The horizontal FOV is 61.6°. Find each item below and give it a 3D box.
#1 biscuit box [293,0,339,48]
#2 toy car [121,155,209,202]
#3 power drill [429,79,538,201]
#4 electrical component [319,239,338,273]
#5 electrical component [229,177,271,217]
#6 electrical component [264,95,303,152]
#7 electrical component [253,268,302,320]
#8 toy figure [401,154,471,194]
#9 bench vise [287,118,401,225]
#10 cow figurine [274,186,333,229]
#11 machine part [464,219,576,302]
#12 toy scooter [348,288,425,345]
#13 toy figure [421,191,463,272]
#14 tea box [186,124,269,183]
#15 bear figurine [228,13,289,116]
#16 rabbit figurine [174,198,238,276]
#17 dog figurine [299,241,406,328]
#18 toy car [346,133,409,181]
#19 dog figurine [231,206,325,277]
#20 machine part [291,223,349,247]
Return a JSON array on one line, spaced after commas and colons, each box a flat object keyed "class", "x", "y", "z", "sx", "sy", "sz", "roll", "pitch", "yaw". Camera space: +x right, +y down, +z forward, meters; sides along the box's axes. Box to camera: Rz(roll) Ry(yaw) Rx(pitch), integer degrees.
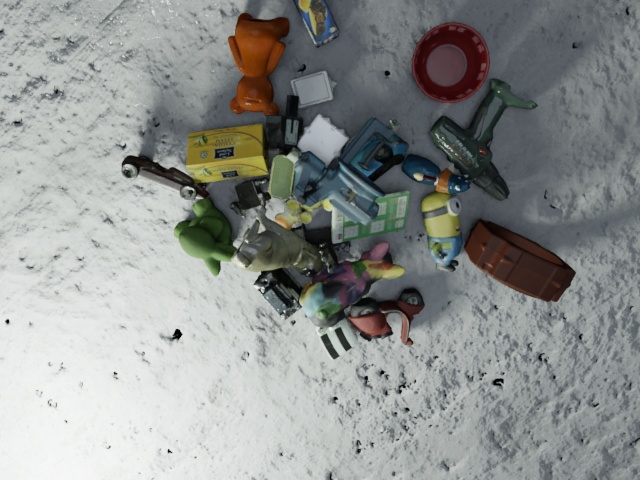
[{"class": "biscuit box", "x": -0.028, "y": -0.510, "z": 1.123, "sx": 0.059, "sy": 0.063, "sz": 0.202, "roll": -26, "pitch": 101, "yaw": 7}, {"class": "toy car", "x": -0.346, "y": -0.143, "z": 1.210, "sx": 0.202, "sy": 0.089, "sz": 0.053, "roll": 20, "pitch": 107, "yaw": -1}, {"class": "power drill", "x": 0.373, "y": -0.226, "z": 1.168, "sx": 0.232, "sy": 0.086, "sz": 0.207, "roll": 35, "pitch": 110, "yaw": -3}, {"class": "electrical component", "x": 0.018, "y": 0.029, "z": 1.190, "sx": 0.021, "sy": 0.094, "sz": 0.063, "roll": -20, "pitch": 121, "yaw": 14}, {"class": "electrical component", "x": -0.158, "y": -0.096, "z": 1.226, "sx": 0.102, "sy": 0.045, "sz": 0.078, "roll": -10, "pitch": 102, "yaw": 22}, {"class": "electrical component", "x": -0.076, "y": -0.247, "z": 1.144, "sx": 0.048, "sy": 0.075, "sz": 0.119, "roll": 10, "pitch": 104, "yaw": 39}, {"class": "electrical component", "x": -0.093, "y": 0.116, "z": 1.235, "sx": 0.058, "sy": 0.134, "sz": 0.115, "roll": -40, "pitch": 98, "yaw": 13}, {"class": "toy figure", "x": 0.256, "y": -0.140, "z": 1.180, "sx": 0.155, "sy": 0.057, "sz": 0.064, "roll": 29, "pitch": 77, "yaw": 18}, {"class": "bench vise", "x": 0.059, "y": -0.153, "z": 1.070, "sx": 0.223, "sy": 0.129, "sz": 0.240, "roll": 39, "pitch": 103, "yaw": -1}, {"class": "cow figurine", "x": -0.030, "y": -0.085, "z": 1.216, "sx": 0.167, "sy": 0.098, "sz": 0.068, "roll": -28, "pitch": 107, "yaw": 28}, {"class": "machine part", "x": 0.423, "y": 0.044, "z": 1.158, "sx": 0.201, "sy": 0.201, "sz": 0.087, "roll": 24, "pitch": 105, "yaw": -4}, {"class": "toy scooter", "x": 0.163, "y": 0.196, "z": 1.274, "sx": 0.184, "sy": 0.075, "sz": 0.135, "roll": -12, "pitch": 103, "yaw": 1}, {"class": "toy figure", "x": 0.277, "y": -0.021, "z": 1.214, "sx": 0.089, "sy": 0.082, "sz": 0.180, "roll": -3, "pitch": 105, "yaw": 1}, {"class": "tea box", "x": -0.201, "y": -0.190, "z": 1.181, "sx": 0.170, "sy": 0.068, "sz": 0.098, "roll": -7, "pitch": 58, "yaw": 2}, {"class": "bear figurine", "x": -0.130, "y": -0.370, "z": 1.149, "sx": 0.120, "sy": 0.132, "sz": 0.195, "roll": 4, "pitch": 121, "yaw": 3}, {"class": "rabbit figurine", "x": -0.262, "y": 0.005, "z": 1.199, "sx": 0.121, "sy": 0.170, "sz": 0.159, "roll": -37, "pitch": 98, "yaw": 11}, {"class": "dog figurine", "x": 0.078, "y": 0.093, "z": 1.205, "sx": 0.219, "sy": 0.191, "sz": 0.108, "roll": -31, "pitch": 98, "yaw": 24}, {"class": "toy car", "x": 0.108, "y": -0.188, "z": 1.180, "sx": 0.161, "sy": 0.109, "sz": 0.103, "roll": -38, "pitch": 74, "yaw": 25}, {"class": "dog figurine", "x": -0.081, "y": 0.039, "z": 1.161, "sx": 0.190, "sy": 0.172, "sz": 0.121, "roll": 32, "pitch": 136, "yaw": -9}, {"class": "machine part", "x": -0.003, "y": -0.004, "z": 1.253, "sx": 0.139, "sy": 0.039, "sz": 0.084, "roll": -8, "pitch": 98, "yaw": 6}]
